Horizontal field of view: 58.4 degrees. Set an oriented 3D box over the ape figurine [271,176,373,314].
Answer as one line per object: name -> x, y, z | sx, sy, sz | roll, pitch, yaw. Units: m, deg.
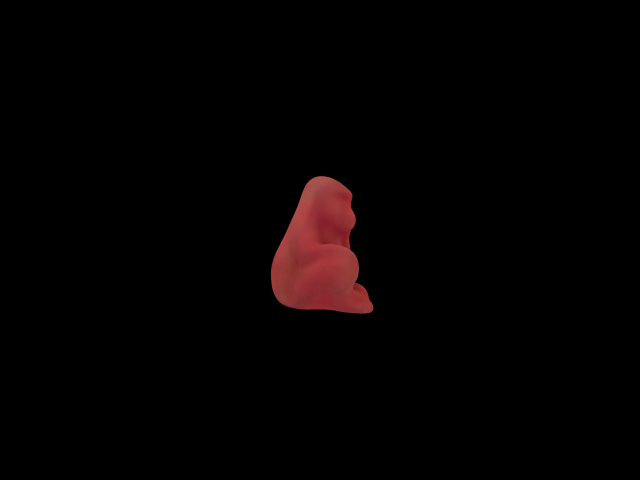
ape figurine -> 0.004, 0.001, 0.400 | 0.076, 0.092, 0.078 | 1, 4, 20
